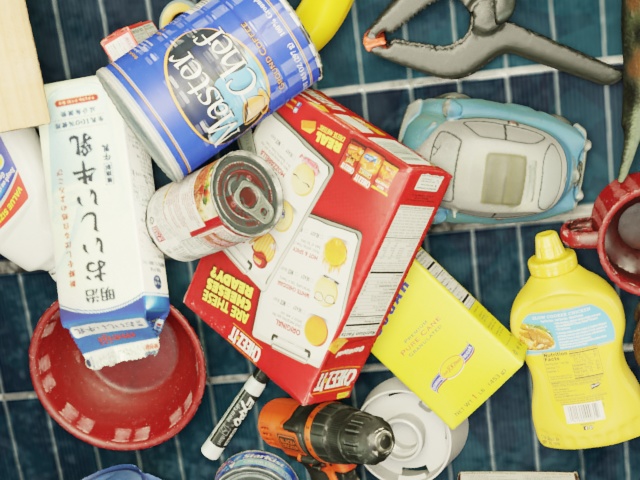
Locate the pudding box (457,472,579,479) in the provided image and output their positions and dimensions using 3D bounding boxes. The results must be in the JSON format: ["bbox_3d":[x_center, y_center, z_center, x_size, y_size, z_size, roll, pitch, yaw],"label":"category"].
[{"bbox_3d":[0.184,0.262,0.989,0.113,0.039,0.090,-3,105,6],"label":"pudding box"}]

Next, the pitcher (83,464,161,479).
[{"bbox_3d":[-0.179,0.349,1.007,0.149,0.144,0.243,-13,111,45],"label":"pitcher"}]

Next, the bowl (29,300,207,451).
[{"bbox_3d":[-0.179,0.108,0.974,0.162,0.055,0.162,2,106,5],"label":"bowl"}]

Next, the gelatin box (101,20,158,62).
[{"bbox_3d":[-0.140,-0.137,0.891,0.030,0.073,0.089,-28,101,14],"label":"gelatin box"}]

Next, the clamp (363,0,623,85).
[{"bbox_3d":[0.137,-0.196,0.865,0.210,0.036,0.164,-6,106,5],"label":"clamp"}]

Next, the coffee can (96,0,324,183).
[{"bbox_3d":[-0.083,-0.125,0.813,0.140,0.103,0.103,-37,100,-9],"label":"coffee can"}]

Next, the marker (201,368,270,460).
[{"bbox_3d":[-0.073,0.154,0.995,0.020,0.020,0.121,32,106,-4],"label":"marker"}]

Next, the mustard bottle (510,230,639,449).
[{"bbox_3d":[0.217,0.084,0.925,0.096,0.058,0.191,-11,105,21],"label":"mustard bottle"}]

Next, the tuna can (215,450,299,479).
[{"bbox_3d":[-0.062,0.245,1.012,0.086,0.033,0.086,2,106,5],"label":"tuna can"}]

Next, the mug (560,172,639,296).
[{"bbox_3d":[0.258,-0.008,0.883,0.117,0.081,0.093,-6,105,7],"label":"mug"}]

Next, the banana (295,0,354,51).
[{"bbox_3d":[-0.002,-0.207,0.845,0.070,0.037,0.198,26,133,13],"label":"banana"}]

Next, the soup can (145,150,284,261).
[{"bbox_3d":[-0.086,-0.025,0.849,0.102,0.068,0.068,-19,106,49],"label":"soup can"}]

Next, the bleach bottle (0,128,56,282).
[{"bbox_3d":[-0.280,-0.072,0.932,0.103,0.068,0.251,-30,103,13],"label":"bleach bottle"}]

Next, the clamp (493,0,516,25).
[{"bbox_3d":[0.110,-0.258,0.796,0.120,0.039,0.171,15,104,-5],"label":"clamp"}]

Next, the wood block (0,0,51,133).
[{"bbox_3d":[-0.283,-0.182,0.829,0.090,0.091,0.206,-15,100,-25],"label":"wood block"}]

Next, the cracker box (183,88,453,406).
[{"bbox_3d":[-0.006,0.001,0.880,0.164,0.071,0.214,36,111,35],"label":"cracker box"}]

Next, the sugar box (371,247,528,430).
[{"bbox_3d":[0.084,0.069,0.922,0.176,0.048,0.093,42,112,3],"label":"sugar box"}]

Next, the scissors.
[{"bbox_3d":[-0.089,-0.124,0.887,0.096,0.016,0.202,-1,84,19],"label":"scissors"}]

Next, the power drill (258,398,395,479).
[{"bbox_3d":[0.035,0.222,0.934,0.057,0.185,0.187,-32,104,-27],"label":"power drill"}]
